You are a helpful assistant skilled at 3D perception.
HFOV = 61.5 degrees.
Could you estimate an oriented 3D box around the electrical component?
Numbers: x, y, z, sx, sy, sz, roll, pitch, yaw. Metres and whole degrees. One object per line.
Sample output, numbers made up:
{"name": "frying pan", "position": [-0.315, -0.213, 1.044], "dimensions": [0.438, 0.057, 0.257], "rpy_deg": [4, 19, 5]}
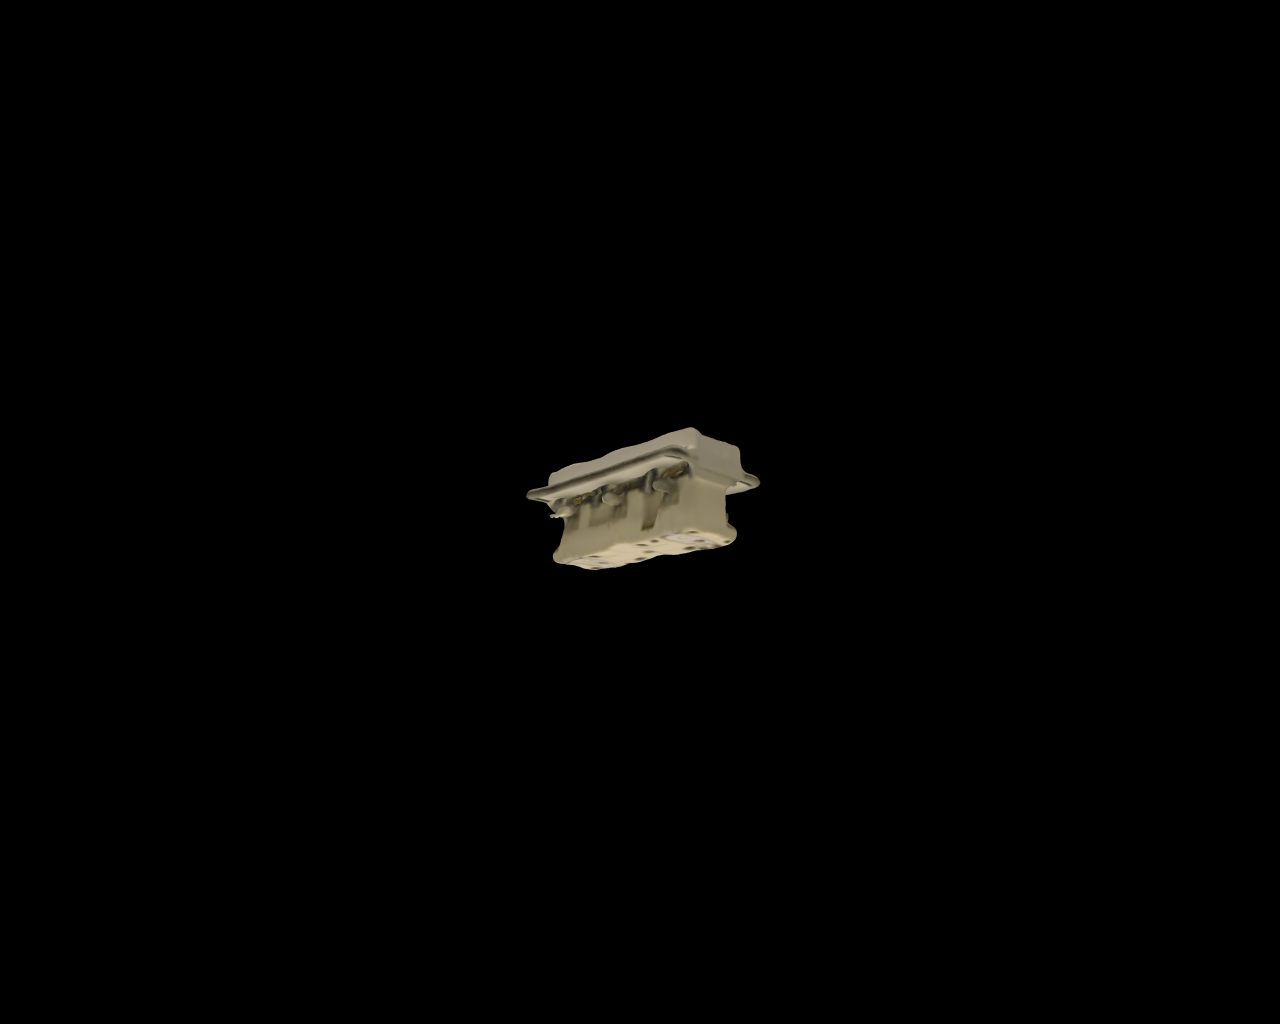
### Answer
{"name": "electrical component", "position": [0.001, -0.003, 0.650], "dimensions": [0.121, 0.063, 0.079], "rpy_deg": [-14, -22, 40]}
